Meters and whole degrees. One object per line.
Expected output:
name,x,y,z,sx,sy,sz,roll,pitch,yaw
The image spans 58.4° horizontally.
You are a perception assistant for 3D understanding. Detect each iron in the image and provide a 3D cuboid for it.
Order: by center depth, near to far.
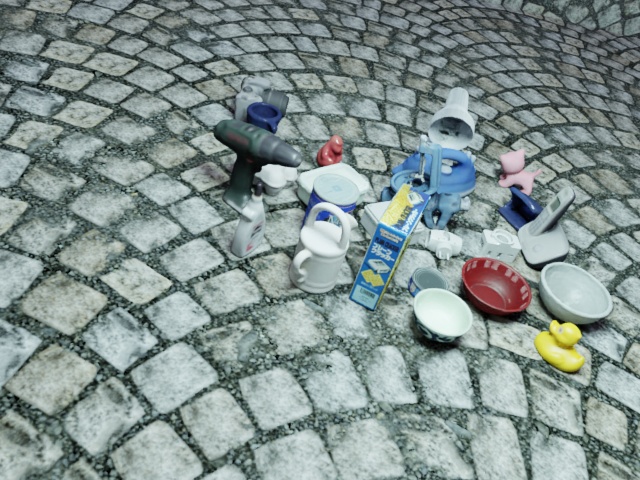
iron,0.330,-0.189,1.517,0.259,0.141,0.118,-4,45,-24

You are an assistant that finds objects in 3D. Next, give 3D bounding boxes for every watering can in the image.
watering can,0.009,0.003,1.143,0.101,0.194,0.173,21,40,4

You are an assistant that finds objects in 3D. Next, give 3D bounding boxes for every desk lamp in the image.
desk lamp,0.354,-0.306,1.601,0.118,0.213,0.203,18,40,0

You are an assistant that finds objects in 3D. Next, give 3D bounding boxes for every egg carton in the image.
egg carton,-0.131,-0.175,1.388,0.150,0.069,0.107,33,43,17

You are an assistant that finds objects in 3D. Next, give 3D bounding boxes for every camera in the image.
camera,-0.158,-0.389,1.594,0.137,0.101,0.143,15,40,-4

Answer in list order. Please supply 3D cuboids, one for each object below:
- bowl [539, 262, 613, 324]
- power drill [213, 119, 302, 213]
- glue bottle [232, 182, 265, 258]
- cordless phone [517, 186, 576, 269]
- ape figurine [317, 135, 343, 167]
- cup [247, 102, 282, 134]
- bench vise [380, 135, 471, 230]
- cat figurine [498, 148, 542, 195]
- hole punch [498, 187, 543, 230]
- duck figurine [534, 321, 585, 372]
bowl,0.562,0.133,1.292,0.167,0.075,0.167,10,41,-9
power drill,-0.144,-0.156,1.254,0.229,0.208,0.076,36,43,20
glue bottle,-0.136,-0.046,1.161,0.037,0.173,0.078,30,42,14
cordless phone,0.566,-0.029,1.391,0.094,0.185,0.147,10,41,-9
ape figurine,0.033,-0.230,1.493,0.078,0.092,0.076,-24,56,-39
cup,-0.145,-0.291,1.493,0.092,0.095,0.117,-12,48,-30
bench vise,0.270,-0.144,1.384,0.207,0.220,0.121,10,41,-9
cat figurine,0.566,-0.202,1.637,0.127,0.118,0.067,24,41,7
hole punch,0.549,-0.088,1.524,0.101,0.091,0.108,-10,48,-29
duck figurine,0.503,0.211,1.174,0.078,0.086,0.104,-21,53,-36
